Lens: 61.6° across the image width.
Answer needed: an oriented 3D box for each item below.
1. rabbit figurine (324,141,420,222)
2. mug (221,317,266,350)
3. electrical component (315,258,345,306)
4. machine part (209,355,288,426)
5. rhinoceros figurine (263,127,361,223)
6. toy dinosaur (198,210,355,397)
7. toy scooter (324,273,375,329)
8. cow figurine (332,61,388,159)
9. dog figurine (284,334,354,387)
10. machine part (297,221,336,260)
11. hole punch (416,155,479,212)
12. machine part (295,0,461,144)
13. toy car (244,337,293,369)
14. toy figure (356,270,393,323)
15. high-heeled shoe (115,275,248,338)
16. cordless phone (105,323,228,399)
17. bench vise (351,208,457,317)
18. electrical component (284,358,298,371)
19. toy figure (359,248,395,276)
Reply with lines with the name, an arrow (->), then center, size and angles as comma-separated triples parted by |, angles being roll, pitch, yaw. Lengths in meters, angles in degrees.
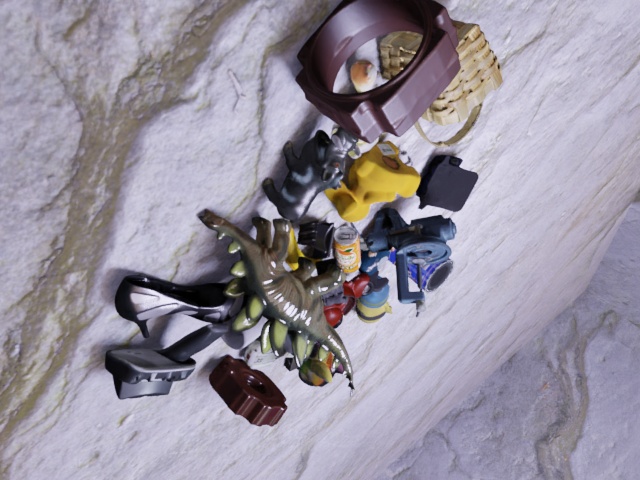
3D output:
rabbit figurine -> 0.086, -0.091, 1.037 | 0.162, 0.122, 0.173 | -24, 160, -43
mug -> -0.142, 0.167, 1.074 | 0.107, 0.081, 0.109 | -29, 140, -42
electrical component -> 0.021, 0.076, 1.111 | 0.048, 0.119, 0.074 | -12, 115, 1
machine part -> -0.149, 0.321, 1.146 | 0.056, 0.180, 0.179 | -52, 147, 3
rhinoceros figurine -> -0.012, -0.114, 0.899 | 0.190, 0.112, 0.073 | -50, 146, 18
toy dinosaur -> -0.050, 0.115, 0.967 | 0.470, 0.105, 0.198 | 44, 66, -29
toy scooter -> 0.030, 0.133, 1.226 | 0.184, 0.075, 0.135 | -44, 143, 16
cow figurine -> 0.084, -0.231, 0.924 | 0.098, 0.068, 0.167 | -29, 146, -36
dog figurine -> -0.015, 0.196, 1.122 | 0.108, 0.219, 0.191 | -4, 128, -51
machine part -> -0.002, -0.003, 1.065 | 0.138, 0.039, 0.084 | 28, 81, -67
hole punch -> 0.287, -0.139, 1.255 | 0.116, 0.092, 0.142 | 13, 122, -21
machine part -> 0.079, -0.256, 0.769 | 0.201, 0.201, 0.087 | -47, 145, 0
toy car -> -0.086, 0.241, 1.234 | 0.201, 0.056, 0.073 | -7, 130, -45
toy figure -> 0.132, 0.145, 1.364 | 0.089, 0.082, 0.180 | -19, 149, -7
high-heeled shoe -> -0.214, 0.079, 0.897 | 0.249, 0.086, 0.145 | -24, 137, -29
cordless phone -> -0.253, 0.189, 0.905 | 0.184, 0.089, 0.146 | -34, 154, 24
bench vise -> 0.187, 0.040, 1.164 | 0.224, 0.240, 0.128 | -5, 154, 11
electrical component -> -0.045, 0.297, 1.350 | 0.078, 0.045, 0.102 | -14, 134, -43
toy figure -> 0.149, 0.020, 1.276 | 0.154, 0.058, 0.064 | -45, -174, -7
